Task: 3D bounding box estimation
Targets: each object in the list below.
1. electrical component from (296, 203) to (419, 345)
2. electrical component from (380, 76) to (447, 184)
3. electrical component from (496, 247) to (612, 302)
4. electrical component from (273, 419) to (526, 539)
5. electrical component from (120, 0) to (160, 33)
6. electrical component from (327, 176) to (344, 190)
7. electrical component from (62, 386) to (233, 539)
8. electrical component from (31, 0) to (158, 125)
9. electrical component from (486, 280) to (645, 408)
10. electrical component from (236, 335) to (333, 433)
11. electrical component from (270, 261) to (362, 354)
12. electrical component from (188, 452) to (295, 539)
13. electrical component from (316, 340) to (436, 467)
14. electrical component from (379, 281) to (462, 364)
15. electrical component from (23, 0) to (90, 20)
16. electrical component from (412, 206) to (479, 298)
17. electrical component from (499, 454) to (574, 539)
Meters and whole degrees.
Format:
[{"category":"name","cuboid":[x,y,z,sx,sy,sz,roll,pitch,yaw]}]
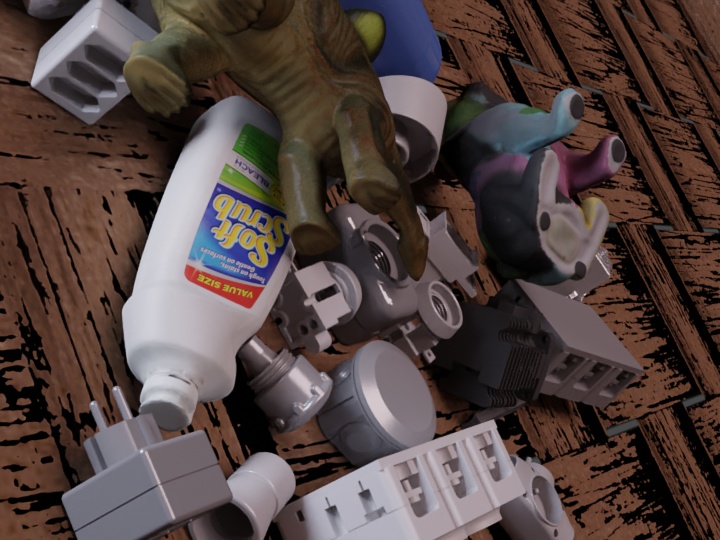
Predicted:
[{"category":"electrical component","cuboid":[0.000,0.000,0.806,0.054,0.059,0.095,-9,70,-58]},{"category":"electrical component","cuboid":[0.024,-0.119,0.916,0.099,0.099,0.064,36,43,-33]},{"category":"electrical component","cuboid":[0.189,-0.010,1.059,0.099,0.100,0.048,55,17,-6]},{"category":"electrical component","cuboid":[0.031,0.151,0.680,0.150,0.089,0.061,-4,66,-57]},{"category":"electrical component","cuboid":[-0.148,-0.198,0.780,0.089,0.050,0.055,2,61,-56]},{"category":"electrical component","cuboid":[-0.037,-0.095,0.843,0.078,0.058,0.057,45,29,-21]},{"category":"electrical component","cuboid":[-0.114,0.097,0.540,0.047,0.066,0.076,-8,69,-58]},{"category":"electrical component","cuboid":[-0.166,-0.146,0.688,0.047,0.066,0.076,35,37,-34]},{"category":"electrical component","cuboid":[0.182,0.072,0.991,0.150,0.061,0.089,18,30,-48]},{"category":"electrical component","cuboid":[-0.052,0.069,0.682,0.062,0.048,0.048,47,31,-6]},{"category":"electrical component","cuboid":[-0.031,0.021,0.756,0.055,0.048,0.066,-25,84,-53]},{"category":"electrical component","cuboid":[-0.063,0.131,0.610,0.044,0.044,0.065,56,25,-3]},{"category":"electrical component","cuboid":[0.012,0.093,0.745,0.080,0.051,0.080,36,36,-33]},{"category":"electrical component","cuboid":[0.046,0.039,0.842,0.066,0.055,0.048,58,30,-1]},{"category":"electrical component","cuboid":[-0.189,-0.202,0.694,0.080,0.080,0.051,-15,81,-59]},{"category":"electrical component","cuboid":[0.060,-0.008,0.897,0.081,0.064,0.042,50,17,-14]},{"category":"electrical component","cuboid":[0.133,0.179,0.853,0.077,0.044,0.079,52,30,-10]}]
